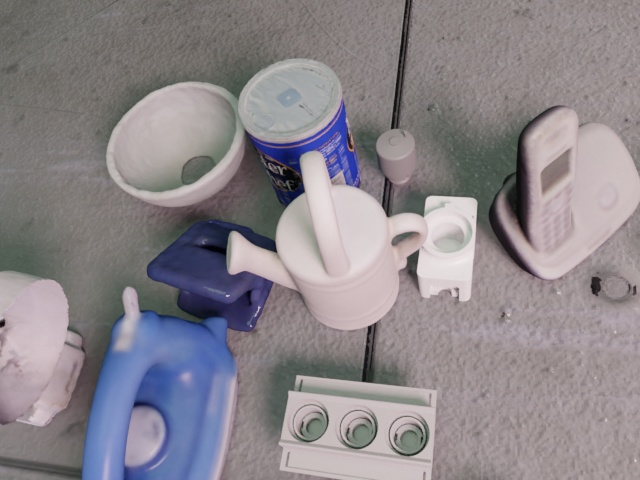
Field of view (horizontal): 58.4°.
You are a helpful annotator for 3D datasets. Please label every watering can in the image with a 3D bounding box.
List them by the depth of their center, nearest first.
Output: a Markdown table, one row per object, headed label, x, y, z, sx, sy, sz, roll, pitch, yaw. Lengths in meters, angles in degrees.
| label | x | y | z | sx | sy | sz | roll | pitch | yaw |
| --- | --- | --- | --- | --- | --- | --- | --- | --- | --- |
| watering can | 0.005 | 0.004 | 0.505 | 0.173 | 0.194 | 0.100 | -31 | 59 | -5 |

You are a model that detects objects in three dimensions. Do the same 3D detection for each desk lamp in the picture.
| label | x | y | z | sx | sy | sz | roll | pitch | yaw |
| --- | --- | --- | --- | --- | --- | --- | --- | --- | --- |
| desk lamp | -0.305 | 0.099 | 0.511 | 0.202 | 0.214 | 0.118 | 5 | 62 | 16 |

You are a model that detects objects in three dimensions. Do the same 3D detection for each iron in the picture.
| label | x | y | z | sx | sy | sz | roll | pitch | yaw |
| --- | --- | --- | --- | --- | --- | --- | --- | --- | --- |
| iron | -0.152 | 0.171 | 0.477 | 0.118 | 0.142 | 0.258 | -3 | 61 | 12 |

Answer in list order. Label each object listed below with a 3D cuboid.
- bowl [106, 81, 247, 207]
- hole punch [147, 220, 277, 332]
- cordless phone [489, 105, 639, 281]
| label | x | y | z | sx | sy | sz | roll | pitch | yaw |
| --- | --- | --- | --- | --- | --- | --- | --- | --- | --- |
| bowl | -0.156 | -0.100 | 0.671 | 0.167 | 0.075 | 0.167 | -6 | 60 | 10 |
| hole punch | -0.103 | 0.024 | 0.579 | 0.108 | 0.091 | 0.101 | 15 | 65 | 20 |
| cordless phone | 0.220 | -0.061 | 0.498 | 0.148 | 0.185 | 0.094 | -41 | 60 | -11 |
